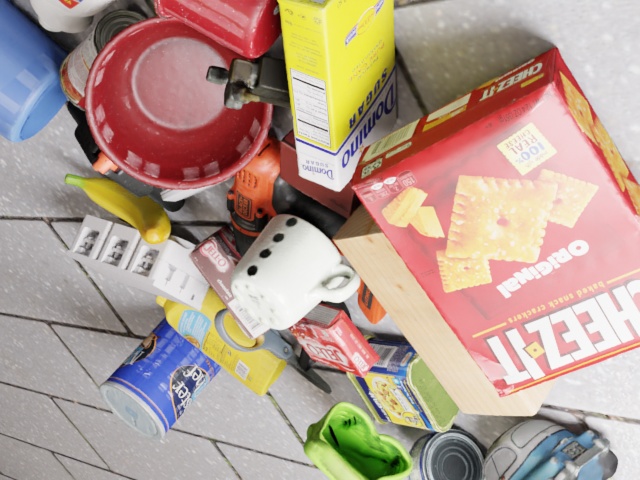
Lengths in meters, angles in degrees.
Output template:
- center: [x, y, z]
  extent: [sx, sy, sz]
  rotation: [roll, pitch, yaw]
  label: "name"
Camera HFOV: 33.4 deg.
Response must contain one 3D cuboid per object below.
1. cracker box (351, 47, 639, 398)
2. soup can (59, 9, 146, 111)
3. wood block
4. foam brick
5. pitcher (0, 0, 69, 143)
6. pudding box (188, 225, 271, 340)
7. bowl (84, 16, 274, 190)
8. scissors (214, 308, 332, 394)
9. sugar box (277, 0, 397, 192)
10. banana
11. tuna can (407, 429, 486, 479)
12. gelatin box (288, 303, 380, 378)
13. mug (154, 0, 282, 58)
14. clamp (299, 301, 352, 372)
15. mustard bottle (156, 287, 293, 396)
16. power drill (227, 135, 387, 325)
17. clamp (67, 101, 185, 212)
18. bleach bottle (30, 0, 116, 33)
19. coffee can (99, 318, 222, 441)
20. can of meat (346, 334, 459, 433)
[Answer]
- center: [0.148, -0.004, 0.764]
  extent: [0.164, 0.072, 0.213]
  rotation: [-26, 111, 28]
  label: "cracker box"
- center: [-0.197, -0.167, 1.002]
  extent: [0.068, 0.068, 0.102]
  rotation: [48, 148, -12]
  label: "soup can"
- center: [0.117, 0.045, 0.902]
  extent: [0.090, 0.090, 0.206]
  rotation: [-10, 123, 53]
  label: "wood block"
- center: [0.011, -0.066, 0.917]
  extent: [0.078, 0.051, 0.053]
  rotation: [32, 149, 16]
  label: "foam brick"
- center: [-0.375, -0.207, 1.096]
  extent: [0.243, 0.145, 0.149]
  rotation: [39, -176, -2]
  label: "pitcher"
- center: [-0.084, 0.042, 1.116]
  extent: [0.113, 0.039, 0.090]
  rotation: [55, -170, -5]
  label: "pudding box"
- center: [-0.122, -0.127, 0.936]
  extent: [0.162, 0.055, 0.162]
  rotation: [-2, 119, -3]
  label: "bowl"
- center: [-0.045, 0.105, 1.216]
  extent: [0.016, 0.096, 0.201]
  rotation: [-11, 153, 38]
  label: "scissors"
- center: [0.017, -0.129, 0.787]
  extent: [0.048, 0.093, 0.176]
  rotation: [23, 146, 26]
  label: "sugar box"
- center: [-0.211, -0.032, 1.186]
  extent: [0.198, 0.069, 0.037]
  rotation: [27, 115, 45]
  label: "banana"
- center: [0.137, 0.246, 1.142]
  extent: [0.086, 0.086, 0.034]
  rotation: [44, 148, -6]
  label: "tuna can"
- center: [0.007, 0.096, 1.062]
  extent: [0.089, 0.030, 0.073]
  rotation: [13, 145, 52]
  label: "gelatin box"
- center: [-0.067, -0.185, 0.817]
  extent: [0.081, 0.093, 0.117]
  rotation: [30, 152, 8]
  label: "mug"
- center: [0.015, 0.104, 1.142]
  extent: [0.120, 0.039, 0.171]
  rotation: [20, 143, 29]
  label: "clamp"
- center: [-0.126, 0.103, 1.279]
  extent: [0.192, 0.058, 0.096]
  rotation: [36, 147, 8]
  label: "mustard bottle"
- center: [-0.007, 0.001, 1.017]
  extent: [0.188, 0.057, 0.184]
  rotation: [32, 152, 14]
  label: "power drill"
- center: [-0.208, -0.090, 1.066]
  extent: [0.164, 0.036, 0.210]
  rotation: [45, -179, -1]
  label: "clamp"
- center: [-0.199, -0.239, 0.919]
  extent: [0.102, 0.068, 0.251]
  rotation: [46, 151, -7]
  label: "bleach bottle"
- center: [-0.197, 0.171, 1.365]
  extent: [0.103, 0.140, 0.103]
  rotation: [29, 148, 20]
  label: "coffee can"
- center: [0.088, 0.149, 1.102]
  extent: [0.084, 0.057, 0.102]
  rotation: [2, 133, 44]
  label: "can of meat"
